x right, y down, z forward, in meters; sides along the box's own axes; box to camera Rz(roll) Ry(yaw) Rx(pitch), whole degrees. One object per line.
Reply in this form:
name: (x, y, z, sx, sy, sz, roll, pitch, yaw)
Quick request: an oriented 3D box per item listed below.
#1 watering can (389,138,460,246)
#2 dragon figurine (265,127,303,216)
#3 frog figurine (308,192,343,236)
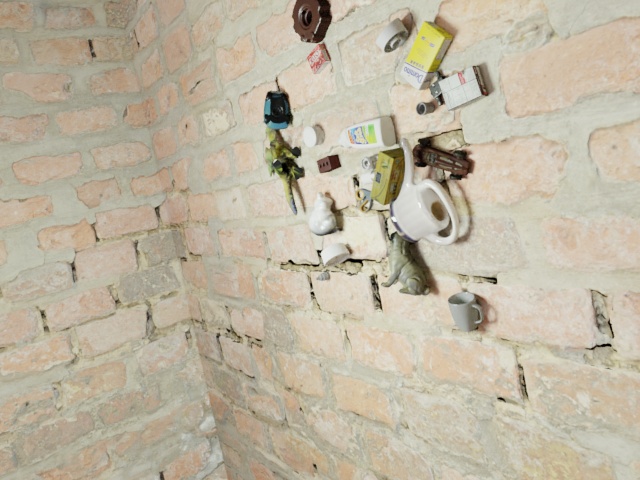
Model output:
watering can: (0.298, -0.128, 1.597, 0.221, 0.105, 0.349, -37, 81, 52)
dragon figurine: (-0.171, -0.313, 2.198, 0.244, 0.122, 0.407, -161, 64, -68)
frog figurine: (0.006, -0.100, 1.997, 0.138, 0.123, 0.157, 31, 141, 67)
